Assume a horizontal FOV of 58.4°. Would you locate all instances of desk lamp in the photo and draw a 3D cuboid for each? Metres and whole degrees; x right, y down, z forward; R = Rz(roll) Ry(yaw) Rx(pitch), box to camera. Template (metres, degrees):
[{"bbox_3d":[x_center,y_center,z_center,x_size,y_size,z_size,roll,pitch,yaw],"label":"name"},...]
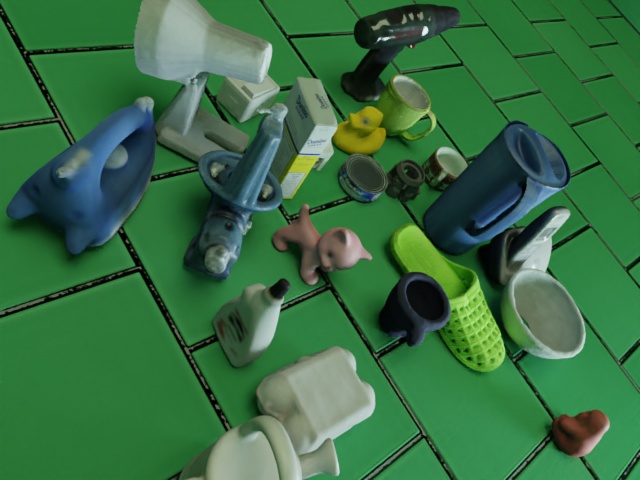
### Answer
[{"bbox_3d":[-0.168,-0.228,0.813,0.203,0.213,0.118,27,49,-13],"label":"desk lamp"}]

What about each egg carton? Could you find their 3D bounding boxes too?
[{"bbox_3d":[-0.004,0.198,0.719,0.151,0.069,0.107,-19,70,-39],"label":"egg carton"}]

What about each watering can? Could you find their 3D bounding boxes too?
[{"bbox_3d":[-0.063,0.233,0.572,0.173,0.193,0.101,-24,74,-40],"label":"watering can"}]

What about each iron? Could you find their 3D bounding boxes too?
[{"bbox_3d":[-0.265,-0.112,0.721,0.119,0.141,0.258,32,48,-9],"label":"iron"}]

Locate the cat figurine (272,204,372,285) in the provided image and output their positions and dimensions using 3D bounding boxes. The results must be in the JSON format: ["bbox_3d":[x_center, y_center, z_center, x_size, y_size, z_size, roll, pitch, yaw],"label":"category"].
[{"bbox_3d":[0.008,0.003,0.828,0.128,0.117,0.067,48,47,6],"label":"cat figurine"}]

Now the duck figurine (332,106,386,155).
[{"bbox_3d":[0.082,-0.205,1.041,0.105,0.086,0.077,1,59,-31],"label":"duck figurine"}]

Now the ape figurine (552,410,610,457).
[{"bbox_3d":[0.412,0.294,0.896,0.078,0.092,0.076,24,50,-16],"label":"ape figurine"}]

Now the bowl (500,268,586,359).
[{"bbox_3d":[0.369,0.137,0.990,0.168,0.074,0.167,16,52,-22],"label":"bowl"}]

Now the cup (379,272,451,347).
[{"bbox_3d":[0.128,0.117,0.840,0.092,0.094,0.118,27,49,-13],"label":"cup"}]

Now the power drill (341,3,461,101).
[{"bbox_3d":[0.140,-0.367,1.106,0.230,0.208,0.075,-17,69,-38],"label":"power drill"}]

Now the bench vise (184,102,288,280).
[{"bbox_3d":[-0.092,-0.058,0.738,0.122,0.219,0.207,7,56,-28],"label":"bench vise"}]

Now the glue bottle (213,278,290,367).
[{"bbox_3d":[-0.076,0.088,0.679,0.037,0.173,0.078,-20,71,-39],"label":"glue bottle"}]

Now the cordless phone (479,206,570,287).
[{"bbox_3d":[0.392,0.002,1.023,0.148,0.184,0.094,-9,64,-36],"label":"cordless phone"}]
